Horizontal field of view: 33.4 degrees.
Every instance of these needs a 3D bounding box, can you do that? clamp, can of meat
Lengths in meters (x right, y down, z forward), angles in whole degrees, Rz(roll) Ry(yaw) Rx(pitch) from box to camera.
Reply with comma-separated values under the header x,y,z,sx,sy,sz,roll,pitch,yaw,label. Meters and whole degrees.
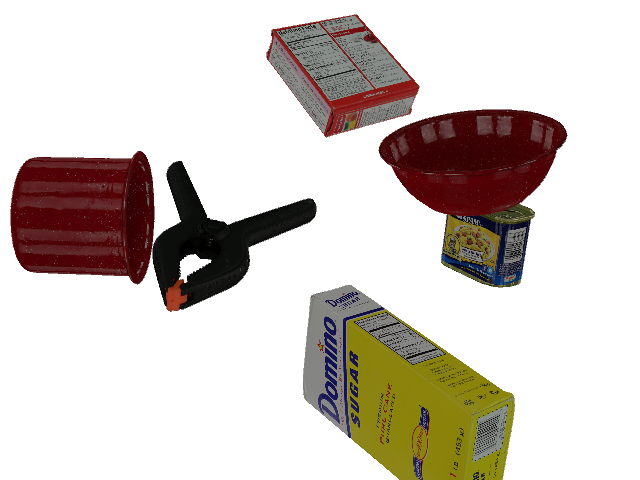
x,y,z,sx,sy,sz,roll,pitch,yaw,label
-0.115,-0.007,1.060,0.165,0.036,0.209,20,39,14,clamp
0.184,-0.003,1.189,0.057,0.084,0.102,-12,27,-37,can of meat

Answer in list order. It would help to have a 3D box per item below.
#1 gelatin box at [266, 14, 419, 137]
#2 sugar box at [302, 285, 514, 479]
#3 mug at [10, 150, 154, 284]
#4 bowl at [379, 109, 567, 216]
x,y,z,sx,sy,sz,roll,pitch,yaw,label
0.014,-0.118,0.753,0.073,0.089,0.030,-18,-34,-28,gelatin box
0.054,0.110,0.747,0.048,0.093,0.176,-14,30,-36,sugar box
-0.165,-0.018,0.760,0.081,0.093,0.117,2,4,3,mug
0.134,-0.064,0.932,0.162,0.055,0.162,-8,24,3,bowl
